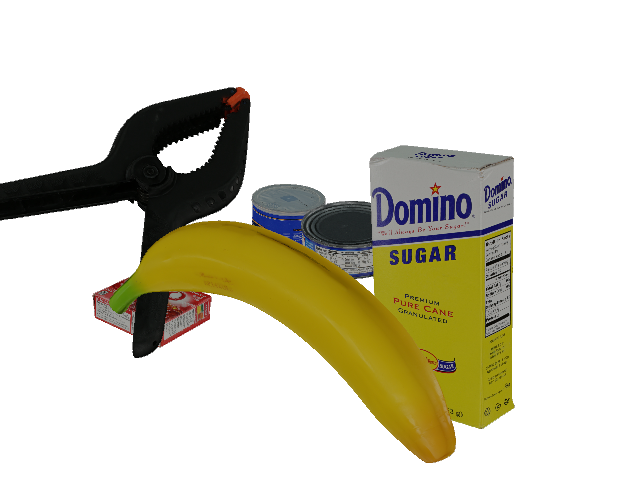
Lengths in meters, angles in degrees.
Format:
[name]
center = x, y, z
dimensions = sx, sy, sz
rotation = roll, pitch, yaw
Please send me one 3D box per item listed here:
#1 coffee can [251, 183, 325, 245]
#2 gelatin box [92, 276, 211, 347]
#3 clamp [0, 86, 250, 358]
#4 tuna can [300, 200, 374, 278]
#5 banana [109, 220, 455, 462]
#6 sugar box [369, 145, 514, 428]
[coffee can]
center = -0.047, 0.004, 1.504
dimensions = 0.103, 0.140, 0.103
rotation = 2, 24, -1
[gelatin box]
center = -0.162, 0.063, 1.026
dimensions = 0.089, 0.030, 0.073
rotation = 20, 28, 29
[clamp]
center = -0.111, -0.027, 0.722
dimensions = 0.209, 0.165, 0.036
rotation = -39, -17, -27
[tuna can]
center = 0.026, -0.001, 0.916
dimensions = 0.086, 0.034, 0.086
rotation = -2, 27, 1
[banana]
center = -0.015, 0.035, 0.512
dimensions = 0.198, 0.070, 0.037
rotation = 23, 21, 27
[sugar box]
center = 0.081, 0.029, 0.714
dimensions = 0.094, 0.176, 0.048
rotation = 10, 22, 41
